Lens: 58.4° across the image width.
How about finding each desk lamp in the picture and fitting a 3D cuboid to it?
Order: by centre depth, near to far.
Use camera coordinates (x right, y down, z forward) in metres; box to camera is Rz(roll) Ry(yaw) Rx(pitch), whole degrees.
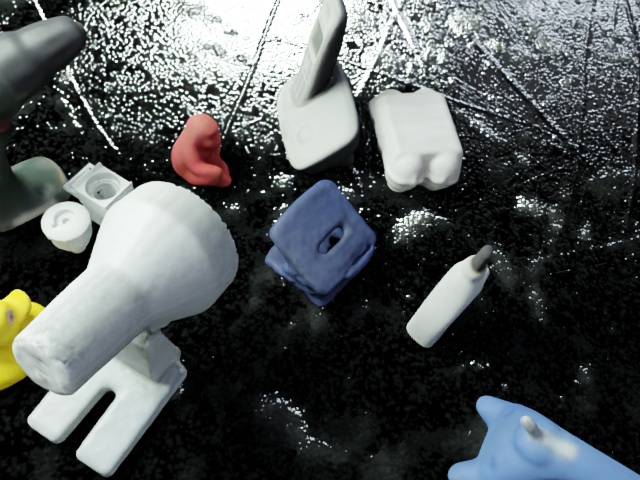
[{"bbox_3d":[-0.168,0.079,0.497,0.118,0.213,0.203,29,60,8],"label":"desk lamp"}]

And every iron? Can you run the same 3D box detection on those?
[{"bbox_3d":[0.258,0.237,0.518,0.258,0.141,0.119,29,60,7],"label":"iron"}]

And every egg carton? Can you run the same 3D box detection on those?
[{"bbox_3d":[0.124,-0.132,0.749,0.107,0.069,0.150,-5,61,-12],"label":"egg carton"}]

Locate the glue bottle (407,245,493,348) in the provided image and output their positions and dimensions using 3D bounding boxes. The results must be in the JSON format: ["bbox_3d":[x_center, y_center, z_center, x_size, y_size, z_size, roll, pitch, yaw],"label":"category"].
[{"bbox_3d":[0.141,0.051,0.587,0.037,0.173,0.078,40,62,14],"label":"glue bottle"}]

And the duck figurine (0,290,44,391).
[{"bbox_3d":[-0.309,0.091,0.540,0.077,0.086,0.105,34,61,11],"label":"duck figurine"}]

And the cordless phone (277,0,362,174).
[{"bbox_3d":[0.005,-0.183,0.691,0.094,0.185,0.147,-9,62,-14],"label":"cordless phone"}]

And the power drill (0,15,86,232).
[{"bbox_3d":[-0.327,-0.106,0.578,0.230,0.208,0.075,-34,70,-24],"label":"power drill"}]

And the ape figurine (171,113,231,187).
[{"bbox_3d":[-0.139,-0.112,0.681,0.076,0.092,0.078,13,59,-1],"label":"ape figurine"}]

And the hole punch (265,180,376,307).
[{"bbox_3d":[0.006,0.002,0.640,0.101,0.091,0.109,37,62,12],"label":"hole punch"}]
